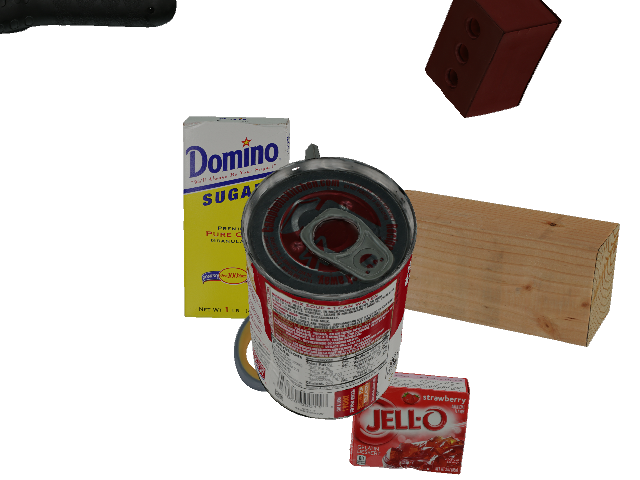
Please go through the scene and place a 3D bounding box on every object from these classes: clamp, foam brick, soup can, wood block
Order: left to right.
[{"bbox_3d":[-0.173,-0.141,0.606,0.171,0.039,0.120,-6,23,-13],"label":"clamp"},{"bbox_3d":[0.003,0.024,0.449,0.068,0.068,0.102,0,-37,0],"label":"soup can"},{"bbox_3d":[0.155,0.020,0.973,0.206,0.090,0.090,11,21,25],"label":"wood block"},{"bbox_3d":[0.114,-0.130,0.715,0.051,0.053,0.078,-18,-33,-29],"label":"foam brick"}]

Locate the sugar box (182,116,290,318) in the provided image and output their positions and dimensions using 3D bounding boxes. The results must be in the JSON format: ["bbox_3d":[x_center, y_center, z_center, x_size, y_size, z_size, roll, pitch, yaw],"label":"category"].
[{"bbox_3d":[-0.074,-0.020,0.946,0.093,0.176,0.048,1,14,2],"label":"sugar box"}]

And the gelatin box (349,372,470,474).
[{"bbox_3d":[0.070,0.143,0.840,0.089,0.073,0.030,5,20,3],"label":"gelatin box"}]

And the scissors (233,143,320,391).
[{"bbox_3d":[-0.020,0.018,0.665,0.096,0.202,0.016,-14,-39,-9],"label":"scissors"}]
